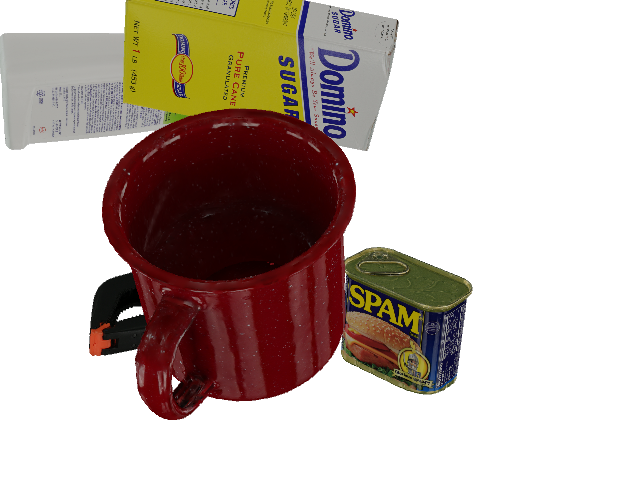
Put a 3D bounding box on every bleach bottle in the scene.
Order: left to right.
[{"bbox_3d":[-0.143,-0.131,0.915,0.250,0.068,0.103,-4,-31,-16],"label":"bleach bottle"}]

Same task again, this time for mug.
[{"bbox_3d":[-0.036,0.018,0.410,0.093,0.117,0.081,14,-39,15],"label":"mug"}]

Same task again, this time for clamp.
[{"bbox_3d":[-0.157,0.045,1.023,0.165,0.036,0.209,27,35,26],"label":"clamp"}]

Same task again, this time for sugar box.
[{"bbox_3d":[-0.043,-0.120,0.723,0.176,0.048,0.093,12,-40,-1],"label":"sugar box"}]

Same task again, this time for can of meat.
[{"bbox_3d":[0.064,0.064,0.841,0.102,0.084,0.057,23,33,34],"label":"can of meat"}]
